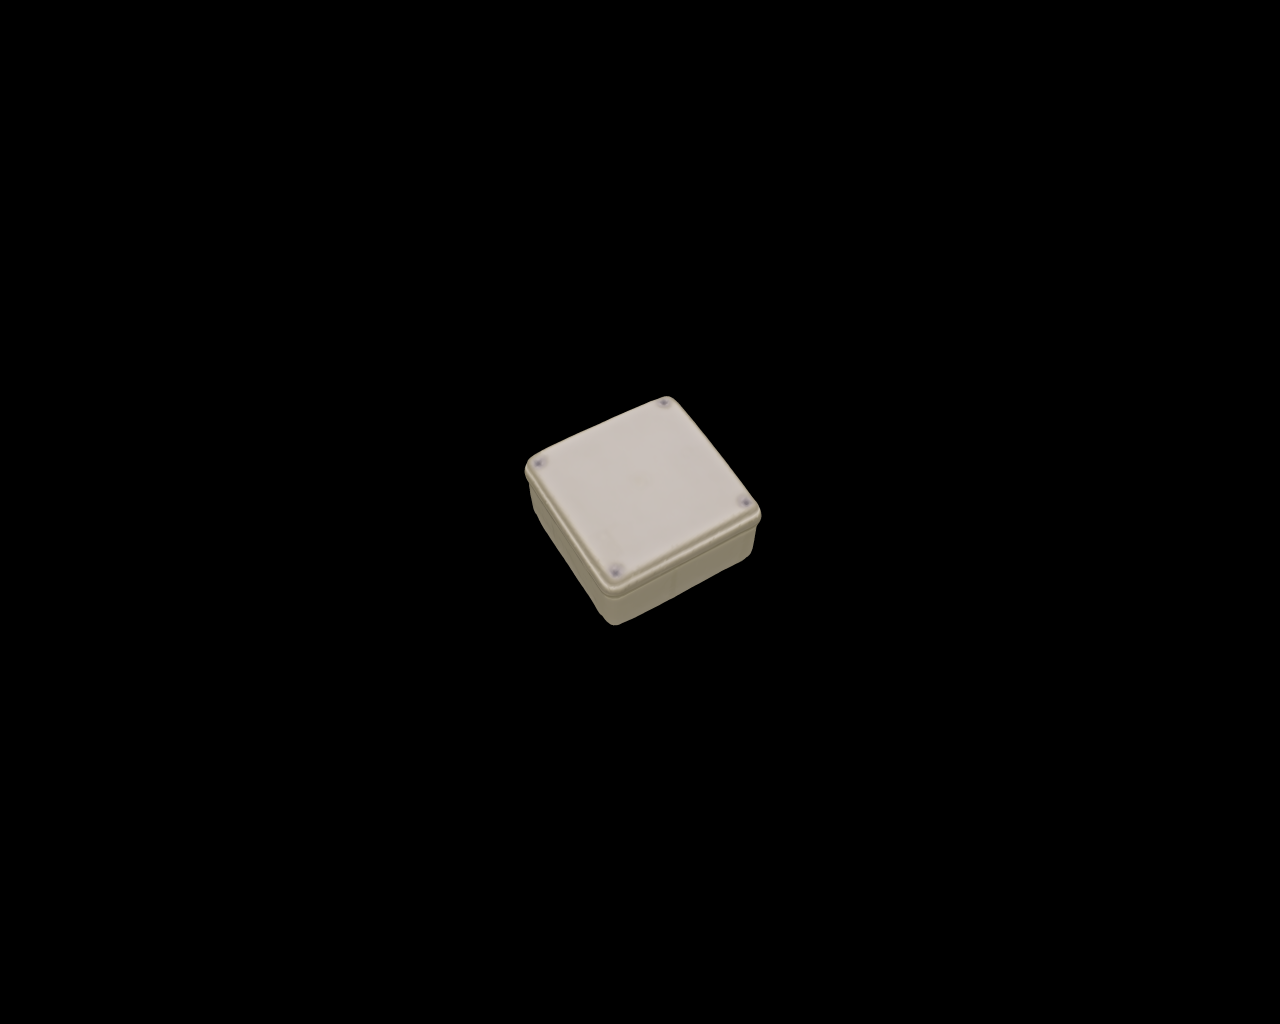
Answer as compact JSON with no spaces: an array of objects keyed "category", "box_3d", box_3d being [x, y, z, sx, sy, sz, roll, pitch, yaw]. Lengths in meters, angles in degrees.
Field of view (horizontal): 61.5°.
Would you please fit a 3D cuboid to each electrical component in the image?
[{"category":"electrical component","box_3d":[0.001,-0.003,0.650,0.109,0.109,0.056,-26,-30,-16]}]
